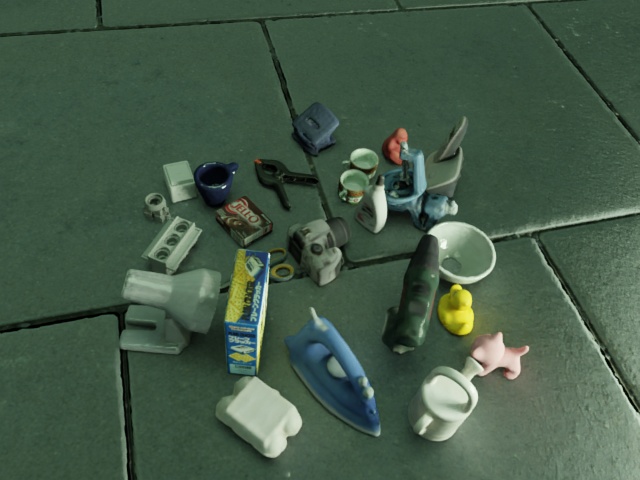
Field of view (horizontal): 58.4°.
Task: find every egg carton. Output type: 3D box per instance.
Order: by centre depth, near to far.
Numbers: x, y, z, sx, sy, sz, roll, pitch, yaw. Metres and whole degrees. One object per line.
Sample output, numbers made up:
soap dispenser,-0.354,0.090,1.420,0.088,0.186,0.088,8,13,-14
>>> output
egg carton,-0.112,0.325,1.060,0.150,0.069,0.107,32,56,16

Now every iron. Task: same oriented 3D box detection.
iron,0.043,0.247,1.094,0.119,0.141,0.257,-29,62,-26

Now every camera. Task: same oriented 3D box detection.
camera,0.012,0.005,1.297,0.137,0.101,0.143,-27,61,-25

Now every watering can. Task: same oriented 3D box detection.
watering can,0.235,0.286,1.059,0.101,0.194,0.173,22,53,9

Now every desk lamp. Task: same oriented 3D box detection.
desk lamp,-0.287,0.132,1.089,0.203,0.213,0.118,4,53,-4

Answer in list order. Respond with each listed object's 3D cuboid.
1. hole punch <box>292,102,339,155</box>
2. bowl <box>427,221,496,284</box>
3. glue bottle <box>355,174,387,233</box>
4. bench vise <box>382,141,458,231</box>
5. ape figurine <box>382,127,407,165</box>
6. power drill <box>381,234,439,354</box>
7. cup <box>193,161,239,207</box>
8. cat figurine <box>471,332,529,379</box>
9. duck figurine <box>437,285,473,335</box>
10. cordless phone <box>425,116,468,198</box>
hole punch,-0.013,-0.298,1.527,0.101,0.091,0.108,-32,63,-27
bowl,0.316,0.041,1.329,0.167,0.075,0.167,4,53,-5
glue bottle,0.127,-0.093,1.341,0.078,0.173,0.037,37,57,19
bench vise,0.232,-0.136,1.359,0.207,0.220,0.121,10,53,0
ape figurine,0.207,-0.259,1.528,0.078,0.092,0.076,-34,64,-28
power drill,0.186,0.129,1.161,0.075,0.208,0.230,14,53,3
cup,-0.243,-0.132,1.368,0.091,0.095,0.118,40,58,21
cat figurine,0.360,0.228,1.167,0.128,0.118,0.067,4,53,-5
duck figurine,0.302,0.146,1.241,0.077,0.086,0.104,-4,54,-11
cordless phone,0.324,-0.212,1.450,0.094,0.185,0.147,13,53,2
